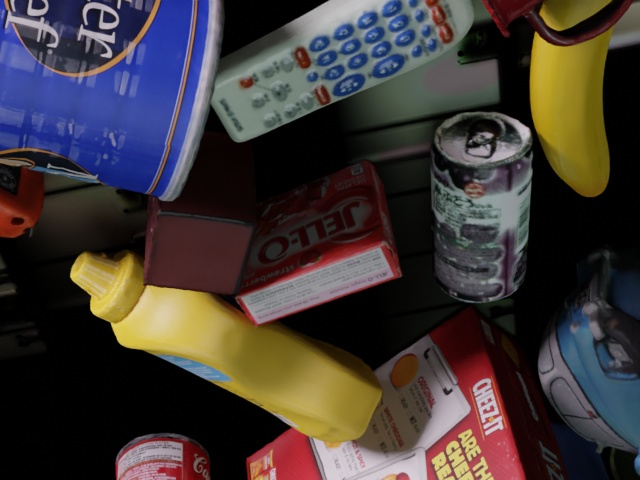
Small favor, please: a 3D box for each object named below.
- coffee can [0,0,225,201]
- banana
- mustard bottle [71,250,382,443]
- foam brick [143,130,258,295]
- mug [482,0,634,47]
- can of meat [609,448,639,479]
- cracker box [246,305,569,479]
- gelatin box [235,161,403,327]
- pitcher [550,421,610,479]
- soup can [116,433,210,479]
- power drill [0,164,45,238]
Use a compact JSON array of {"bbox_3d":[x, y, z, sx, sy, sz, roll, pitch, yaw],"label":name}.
[{"bbox_3d":[-0.125,-0.082,0.486,0.140,0.103,0.103,12,129,-16],"label":"coffee can"},{"bbox_3d":[0.142,-0.099,0.547,0.069,0.037,0.198,3,131,-8],"label":"banana"},{"bbox_3d":[-0.060,0.057,0.627,0.191,0.096,0.058,31,82,-28],"label":"mustard bottle"},{"bbox_3d":[-0.064,-0.017,0.568,0.051,0.078,0.053,7,128,-12],"label":"foam brick"},{"bbox_3d":[0.097,-0.140,0.466,0.081,0.093,0.117,-33,107,14],"label":"mug"},{"bbox_3d":[0.273,0.149,0.770,0.083,0.057,0.102,8,131,-16],"label":"can of meat"},{"bbox_3d":[0.052,0.170,0.690,0.214,0.164,0.072,-38,127,24],"label":"cracker box"},{"bbox_3d":[-0.004,0.001,0.593,0.089,0.073,0.030,-20,130,11],"label":"gelatin box"},{"bbox_3d":[0.160,0.249,0.719,0.149,0.243,0.145,-18,128,1],"label":"pitcher"},{"bbox_3d":[-0.108,0.193,0.732,0.068,0.102,0.068,-3,131,-4],"label":"soup can"},{"bbox_3d":[-0.253,-0.005,0.570,0.184,0.057,0.188,31,124,-34],"label":"power drill"}]
